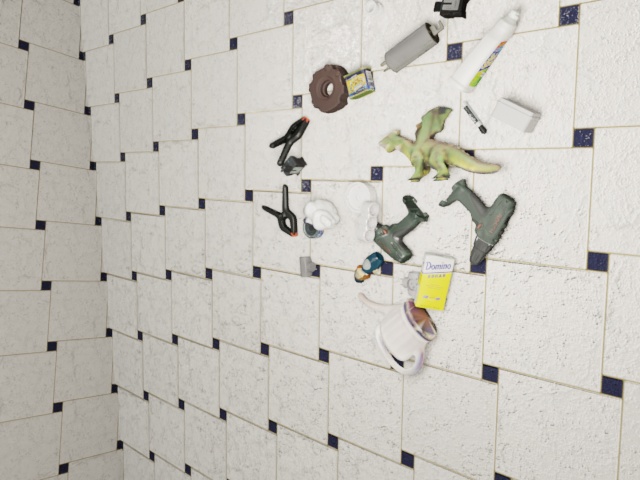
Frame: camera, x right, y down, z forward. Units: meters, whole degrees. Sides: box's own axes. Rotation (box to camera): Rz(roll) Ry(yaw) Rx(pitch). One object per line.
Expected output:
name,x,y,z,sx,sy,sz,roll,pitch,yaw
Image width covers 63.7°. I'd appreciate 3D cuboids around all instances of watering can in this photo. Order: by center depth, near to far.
watering can,0.257,0.276,1.732,0.220,0.104,0.354,-48,55,31

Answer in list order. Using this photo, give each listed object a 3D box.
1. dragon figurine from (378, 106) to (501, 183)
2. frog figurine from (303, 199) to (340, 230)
dragon figurine,0.364,-0.301,1.606,0.409,0.122,0.244,-2,84,39
frog figurine,0.006,-0.094,1.872,0.137,0.158,0.123,31,83,-1
